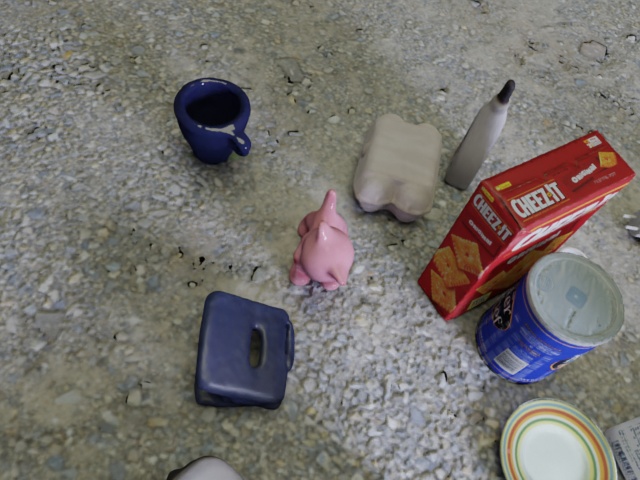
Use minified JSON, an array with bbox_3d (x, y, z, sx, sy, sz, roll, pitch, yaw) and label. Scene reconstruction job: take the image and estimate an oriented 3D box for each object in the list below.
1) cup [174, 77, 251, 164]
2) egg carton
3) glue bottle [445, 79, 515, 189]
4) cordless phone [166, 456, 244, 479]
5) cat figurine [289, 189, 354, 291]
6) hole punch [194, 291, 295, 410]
[{"bbox_3d":[-0.126,-0.131,0.718,0.092,0.095,0.117,-34,71,-25],"label":"cup"},{"bbox_3d":[0.103,-0.098,0.756,0.107,0.069,0.150,15,59,-1],"label":"egg carton"},{"bbox_3d":[0.212,-0.143,0.741,0.037,0.173,0.078,23,59,3],"label":"glue bottle"},{"bbox_3d":[-0.116,0.239,0.453,0.094,0.185,0.148,36,61,11],"label":"cordless phone"},{"bbox_3d":[0.006,0.002,0.652,0.067,0.118,0.128,10,59,-4],"label":"cat figurine"},{"bbox_3d":[-0.076,0.113,0.589,0.101,0.091,0.108,5,60,-7],"label":"hole punch"}]
